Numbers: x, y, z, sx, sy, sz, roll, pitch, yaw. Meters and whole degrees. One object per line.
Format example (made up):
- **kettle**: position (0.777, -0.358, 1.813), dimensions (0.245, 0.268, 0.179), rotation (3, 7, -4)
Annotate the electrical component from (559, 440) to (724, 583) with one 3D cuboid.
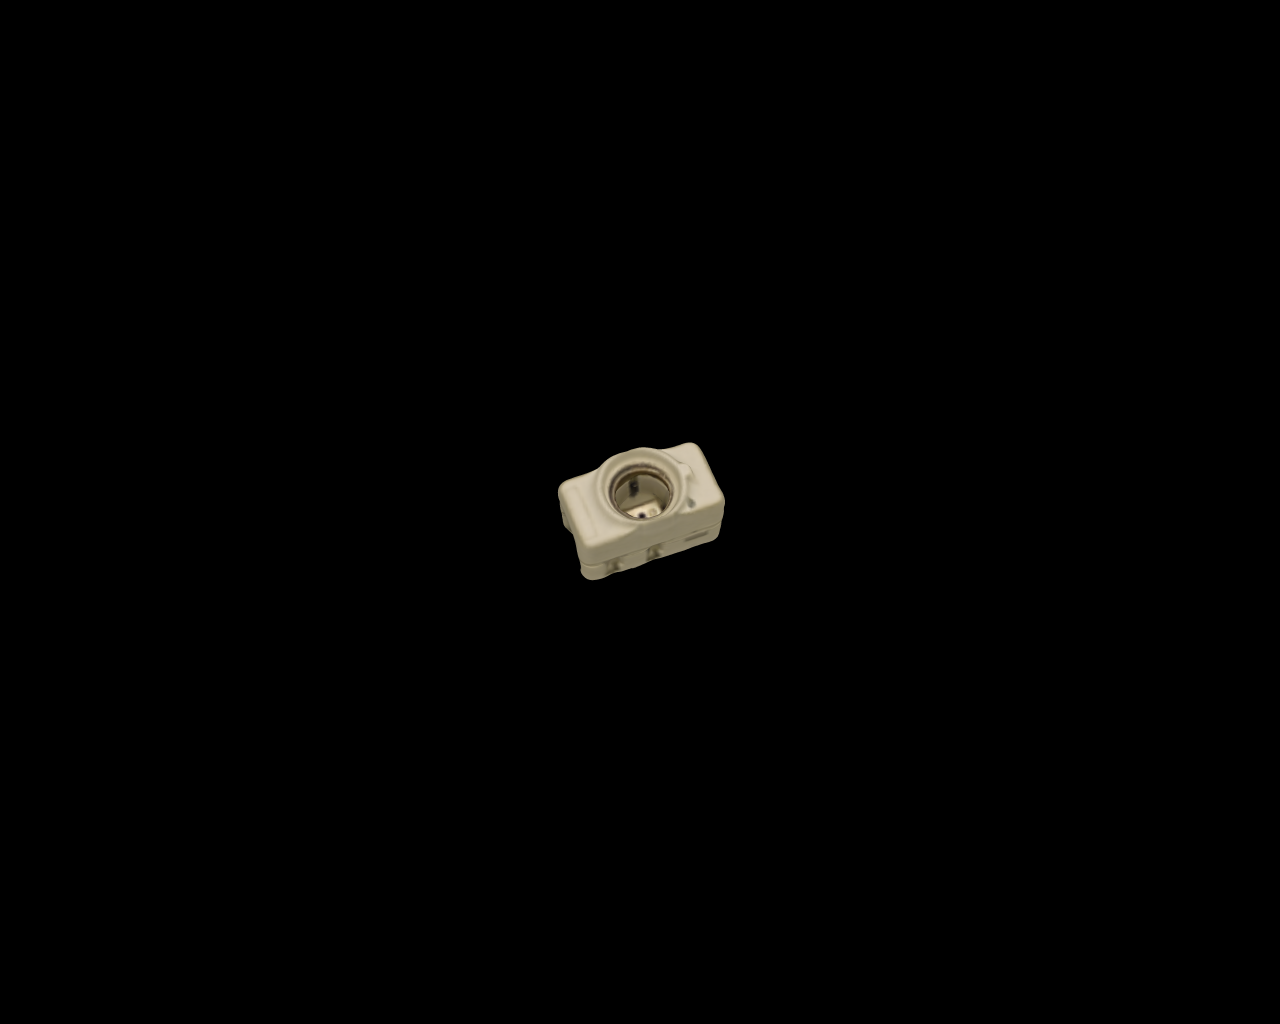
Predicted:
- **electrical component**: position (0.001, -0.003, 0.650), dimensions (0.089, 0.050, 0.055), rotation (-18, -28, -10)
